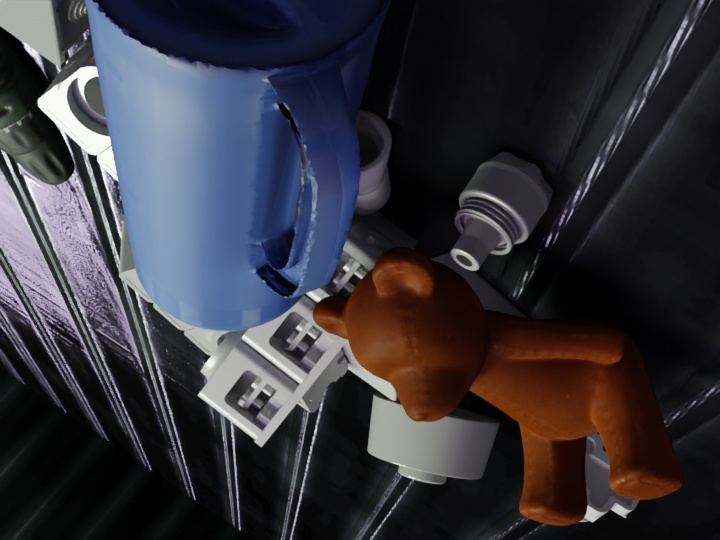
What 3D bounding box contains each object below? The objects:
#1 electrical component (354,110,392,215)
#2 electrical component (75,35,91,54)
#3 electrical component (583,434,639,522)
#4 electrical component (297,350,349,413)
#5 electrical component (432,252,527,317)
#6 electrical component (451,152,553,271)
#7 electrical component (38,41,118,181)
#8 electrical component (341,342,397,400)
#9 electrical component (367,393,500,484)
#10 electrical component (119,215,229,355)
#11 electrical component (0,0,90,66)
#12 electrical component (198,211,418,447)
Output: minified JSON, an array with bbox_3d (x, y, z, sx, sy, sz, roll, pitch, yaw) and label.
[{"bbox_3d":[-0.001,-0.061,0.646,0.044,0.044,0.065,29,163,17],"label":"electrical component"},{"bbox_3d":[-0.157,-0.125,0.741,0.081,0.043,0.043,38,159,-8],"label":"electrical component"},{"bbox_3d":[0.173,0.162,0.831,0.078,0.058,0.057,32,156,9],"label":"electrical component"},{"bbox_3d":[-0.053,0.061,0.827,0.056,0.050,0.089,30,161,26],"label":"electrical component"},{"bbox_3d":[0.062,0.045,0.724,0.083,0.075,0.047,40,158,-12],"label":"electrical component"},{"bbox_3d":[0.071,-0.028,0.574,0.043,0.062,0.043,30,158,13],"label":"electrical component"},{"bbox_3d":[-0.117,-0.086,0.688,0.089,0.061,0.150,-26,120,34],"label":"electrical component"},{"bbox_3d":[0.007,0.048,0.844,0.100,0.048,0.099,34,162,15],"label":"electrical component"},{"bbox_3d":[0.058,0.144,0.899,0.108,0.060,0.108,12,178,0],"label":"electrical component"},{"bbox_3d":[-0.113,0.009,0.852,0.089,0.061,0.150,-14,147,15],"label":"electrical component"},{"bbox_3d":[-0.213,-0.190,0.681,0.100,0.048,0.099,35,159,2],"label":"electrical component"},{"bbox_3d":[-0.036,0.028,0.707,0.062,0.150,0.089,38,-163,-1],"label":"electrical component"}]
